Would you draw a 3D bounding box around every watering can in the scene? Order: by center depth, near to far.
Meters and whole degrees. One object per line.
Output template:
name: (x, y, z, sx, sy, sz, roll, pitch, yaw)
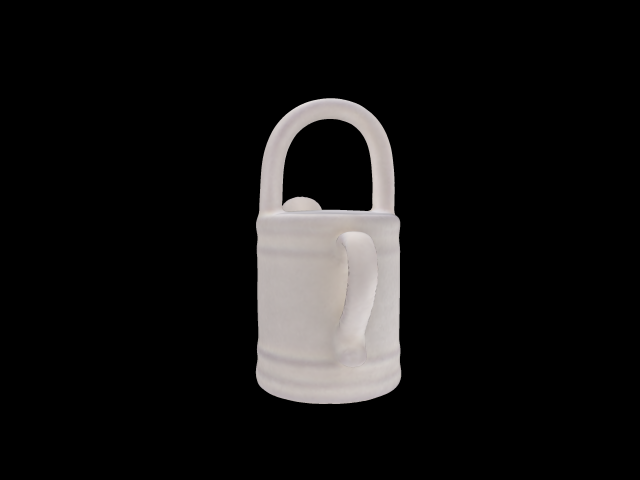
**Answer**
watering can: (0.002, 0.001, 0.399, 0.101, 0.194, 0.172, -3, 4, -36)
